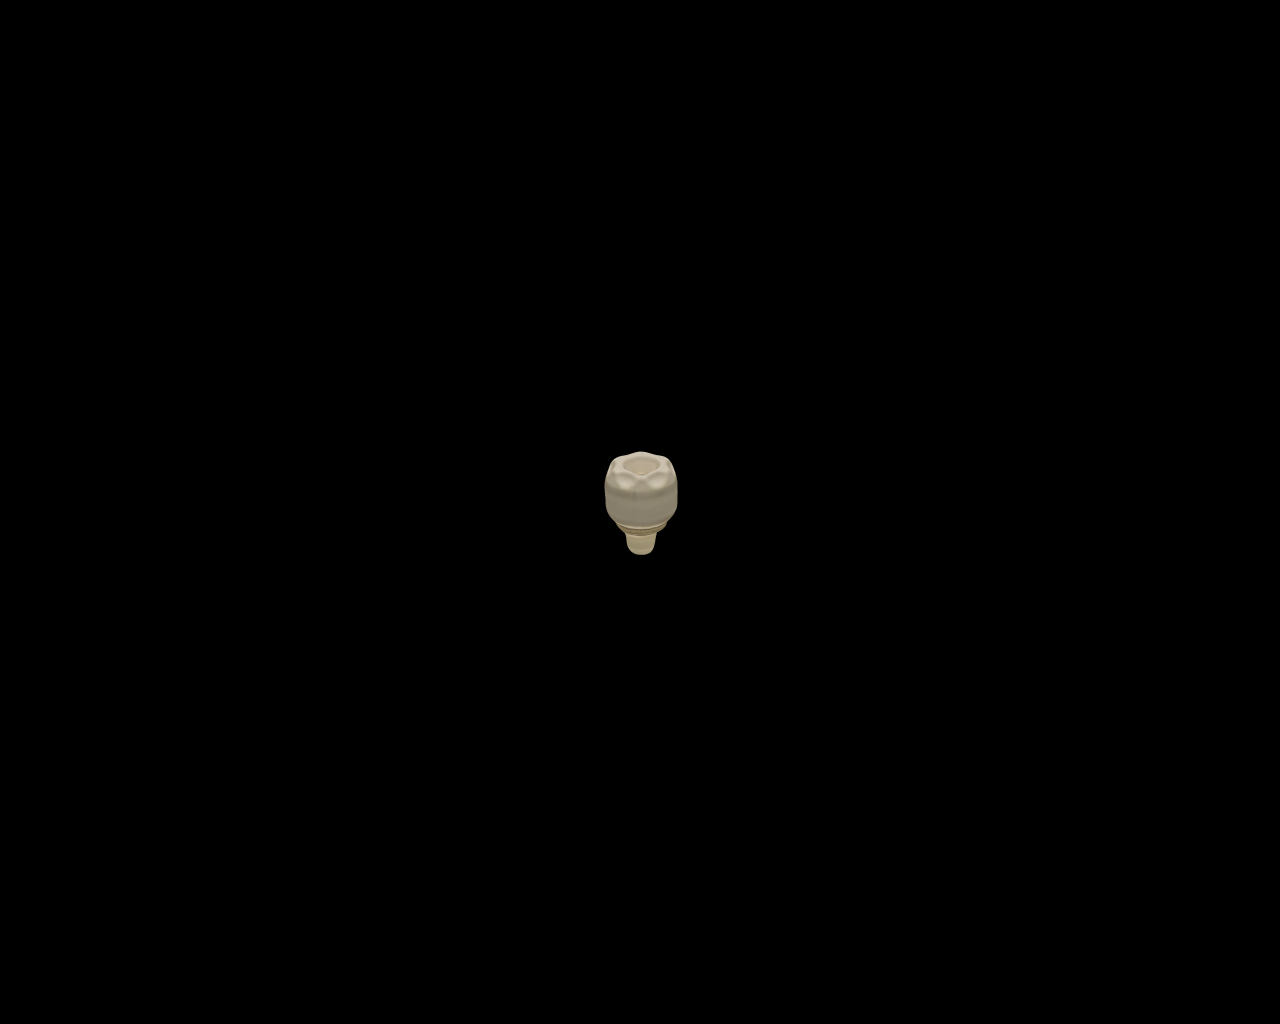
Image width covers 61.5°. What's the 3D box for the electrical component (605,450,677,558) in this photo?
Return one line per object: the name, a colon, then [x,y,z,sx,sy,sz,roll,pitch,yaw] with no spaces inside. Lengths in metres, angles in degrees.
electrical component: [0.001,-0.003,0.650,0.043,0.062,0.043,0,28,0]
